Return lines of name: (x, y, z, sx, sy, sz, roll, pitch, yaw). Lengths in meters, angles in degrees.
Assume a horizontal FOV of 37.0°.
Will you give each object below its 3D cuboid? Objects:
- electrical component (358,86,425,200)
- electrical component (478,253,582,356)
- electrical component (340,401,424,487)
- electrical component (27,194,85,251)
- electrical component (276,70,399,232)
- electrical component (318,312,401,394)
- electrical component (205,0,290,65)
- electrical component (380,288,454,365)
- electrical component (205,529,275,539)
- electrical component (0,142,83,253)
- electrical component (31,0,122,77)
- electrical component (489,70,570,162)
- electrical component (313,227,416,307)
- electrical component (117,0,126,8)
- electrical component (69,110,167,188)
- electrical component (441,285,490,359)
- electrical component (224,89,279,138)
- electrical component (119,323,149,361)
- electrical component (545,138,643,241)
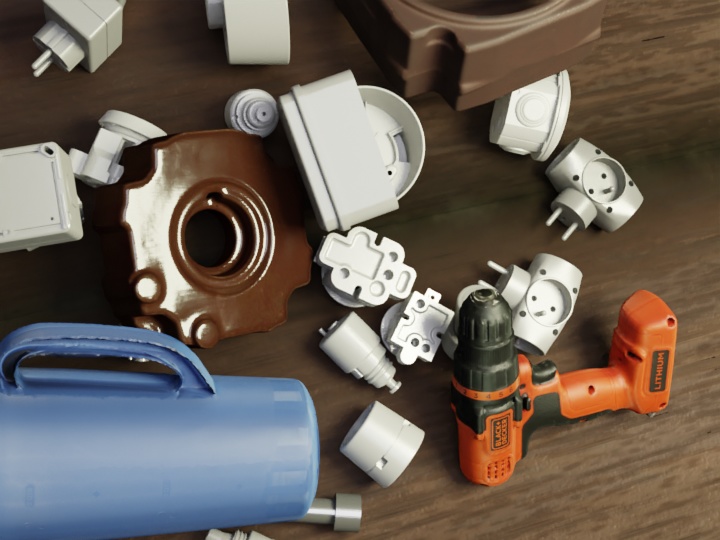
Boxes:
electrical component: (-0.001, -0.095, 0.885, 0.099, 0.064, 0.099, 2, 83, -12)
electrical component: (0.138, 0.021, 0.912, 0.079, 0.044, 0.077, 29, 77, -7)
electrical component: (0.017, 0.139, 0.865, 0.047, 0.055, 0.055, 37, 77, -2)
electrical component: (-0.245, -0.055, 0.811, 0.050, 0.089, 0.055, -30, 90, -15)
electrical component: (-0.019, -0.089, 0.824, 0.057, 0.078, 0.113, -20, 96, -5)
electrical component: (0.002, 0.069, 0.877, 0.078, 0.040, 0.040, 45, 76, -4)
electrical component: (-0.093, -0.216, 0.861, 0.060, 0.108, 0.108, -7, 84, -7)
electrical component: (0.044, 0.048, 0.881, 0.048, 0.055, 0.066, 29, 78, -8)
electrical component: (-0.091, 0.219, 0.840, 0.061, 0.035, 0.035, 27, 78, -6)
electrical component: (-0.244, -0.045, 0.734, 0.096, 0.061, 0.061, -10, 86, -5)
electrical component: (-0.227, -0.180, 0.835, 0.047, 0.083, 0.075, 41, 76, -5)
electrical component: (0.145, -0.136, 0.917, 0.051, 0.080, 0.080, 11, 80, -5)
electrical component: (0.000, 0.000, 0.877, 0.078, 0.057, 0.058, 24, 78, -9)
electrical component: (-0.220, -0.261, 0.866, 0.083, 0.047, 0.075, 20, 79, -10)
electrical component: (-0.185, -0.089, 0.846, 0.078, 0.058, 0.057, 22, 81, -9)
electrical component: (0.094, 0.046, 0.887, 0.045, 0.055, 0.045, 8, 49, -9)
electrical component: (-0.085, -0.125, 0.867, 0.040, 0.078, 0.040, -2, 98, -16)
electrical component: (-0.171, 0.038, 0.842, 0.044, 0.044, 0.065, 0, 87, -13)
electrical component: (0.193, -0.061, 0.935, 0.077, 0.044, 0.079, 43, 76, -4)
